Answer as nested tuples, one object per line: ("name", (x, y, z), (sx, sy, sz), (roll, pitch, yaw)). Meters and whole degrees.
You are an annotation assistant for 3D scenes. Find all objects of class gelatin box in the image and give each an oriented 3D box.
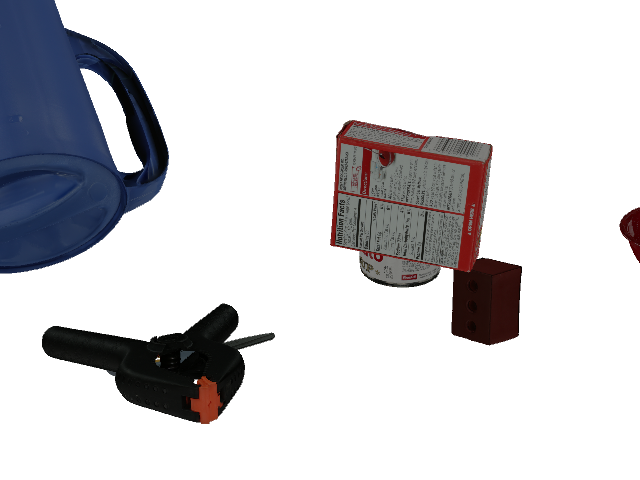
("gelatin box", (0.052, -0.026, 0.627), (0.089, 0.073, 0.030), (11, 32, 15))

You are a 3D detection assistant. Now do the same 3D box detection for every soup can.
("soup can", (0.065, -0.022, 0.849), (0.068, 0.102, 0.068), (0, 27, 0))

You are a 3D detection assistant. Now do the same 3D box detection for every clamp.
("clamp", (-0.107, 0.089, 0.818), (0.164, 0.036, 0.210), (-10, 15, -28))

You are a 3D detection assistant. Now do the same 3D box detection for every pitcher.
("pitcher", (-0.218, -0.109, 0.753), (0.145, 0.243, 0.149), (-30, -29, 16))

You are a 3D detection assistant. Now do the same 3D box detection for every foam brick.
("foam brick", (0.172, 0.063, 1.108), (0.051, 0.078, 0.053), (-14, 20, -42))

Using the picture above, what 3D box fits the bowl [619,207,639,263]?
("bowl", (0.391, 0.011, 1.101), (0.162, 0.055, 0.162), (-3, 23, 1))

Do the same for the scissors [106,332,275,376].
("scissors", (-0.130, 0.134, 1.160), (0.201, 0.016, 0.096), (-3, 27, -22))
